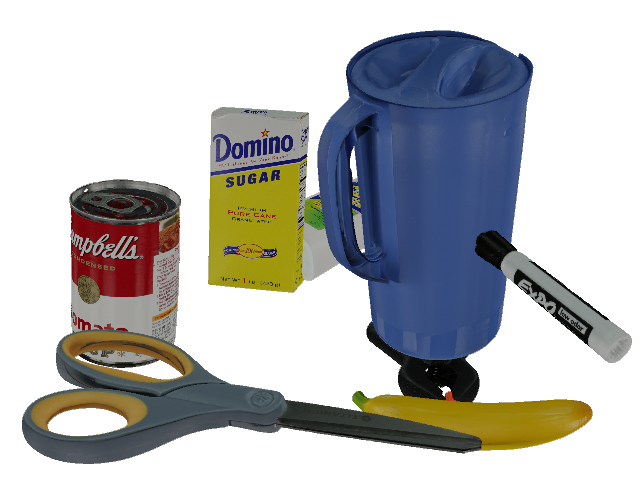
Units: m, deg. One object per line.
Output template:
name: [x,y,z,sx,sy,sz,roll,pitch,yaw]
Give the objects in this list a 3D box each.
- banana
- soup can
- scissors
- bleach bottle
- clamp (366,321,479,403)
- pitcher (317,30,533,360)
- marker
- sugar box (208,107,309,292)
banana: [0.121,0.142,0.859,0.198,0.037,0.069,4,26,7]
soup can: [-0.124,0.020,0.676,0.068,0.102,0.068,4,23,-2]
scissors: [-0.041,0.081,0.461,0.202,0.016,0.096,15,31,24]
bleach bottle: [0.046,-0.039,1.326,0.250,0.068,0.103,-30,44,-35]
clamp: [0.123,0.124,1.070,0.120,0.039,0.171,-9,29,-9]
pitcher: [0.082,-0.026,0.822,0.149,0.243,0.145,1,33,7]
marker: [0.130,0.029,0.617,0.020,0.020,0.121,0,30,-36]
sugar box: [-0.062,-0.041,1.060,0.093,0.176,0.048,4,16,10]
